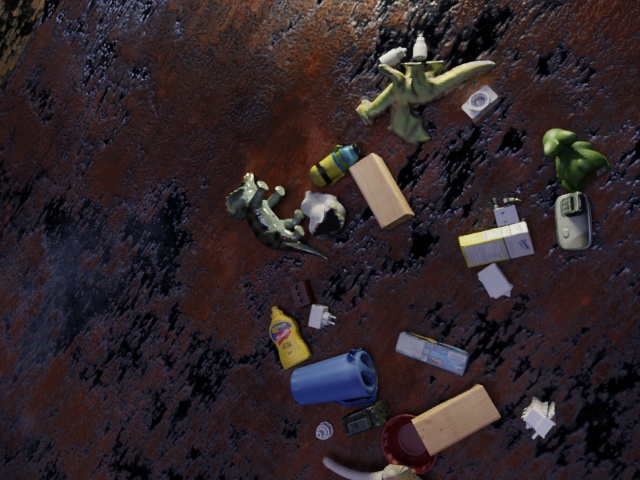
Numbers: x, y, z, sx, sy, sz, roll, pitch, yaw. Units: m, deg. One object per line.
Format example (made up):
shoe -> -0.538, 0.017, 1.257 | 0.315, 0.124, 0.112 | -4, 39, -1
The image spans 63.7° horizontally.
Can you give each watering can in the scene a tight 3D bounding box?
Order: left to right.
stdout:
watering can -> 0.169, 0.692, 1.419 | 0.350, 0.106, 0.219 | 37, 131, 15

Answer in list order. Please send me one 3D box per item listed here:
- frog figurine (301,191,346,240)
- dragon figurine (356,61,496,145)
frog figurine -> 0.005, -0.081, 1.601 | 0.162, 0.122, 0.135 | 45, 125, 57
dragon figurine -> 0.292, -0.402, 1.510 | 0.411, 0.123, 0.240 | 8, 106, 26
